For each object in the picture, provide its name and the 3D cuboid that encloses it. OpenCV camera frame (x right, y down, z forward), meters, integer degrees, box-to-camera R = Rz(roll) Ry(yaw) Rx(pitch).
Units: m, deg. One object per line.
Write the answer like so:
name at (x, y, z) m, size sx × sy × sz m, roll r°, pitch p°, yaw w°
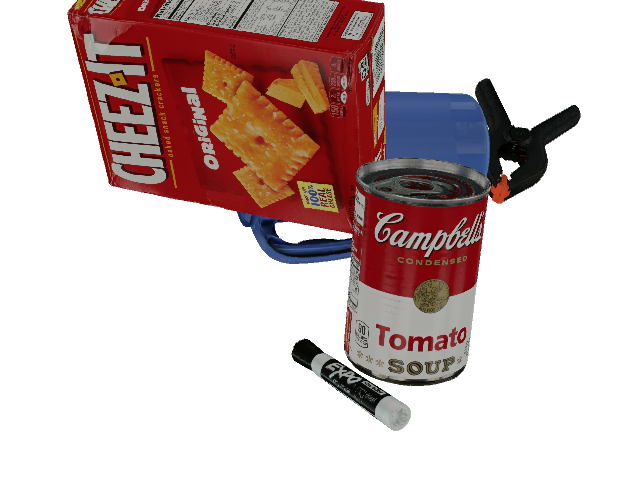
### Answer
soup can at (0.048, 0.015, 0.554) m, size 0.068 × 0.102 × 0.068 m, roll 3°, pitch 21°, yaw -1°
cracker box at (-0.062, -0.099, 0.775) m, size 0.214 × 0.164 × 0.072 m, roll 11°, pitch 46°, yaw 15°
marker at (0.018, 0.097, 0.738) m, size 0.020 × 0.020 × 0.121 m, roll 0°, pitch 17°, yaw -36°
pitcher at (0.036, -0.075, 1.034) m, size 0.242 × 0.149 × 0.145 m, roll -3°, pitch 29°, yaw -14°
clamp at (0.205, -0.113, 1.169) m, size 0.120 × 0.039 × 0.171 m, roll 21°, pitch 49°, yaw 17°
